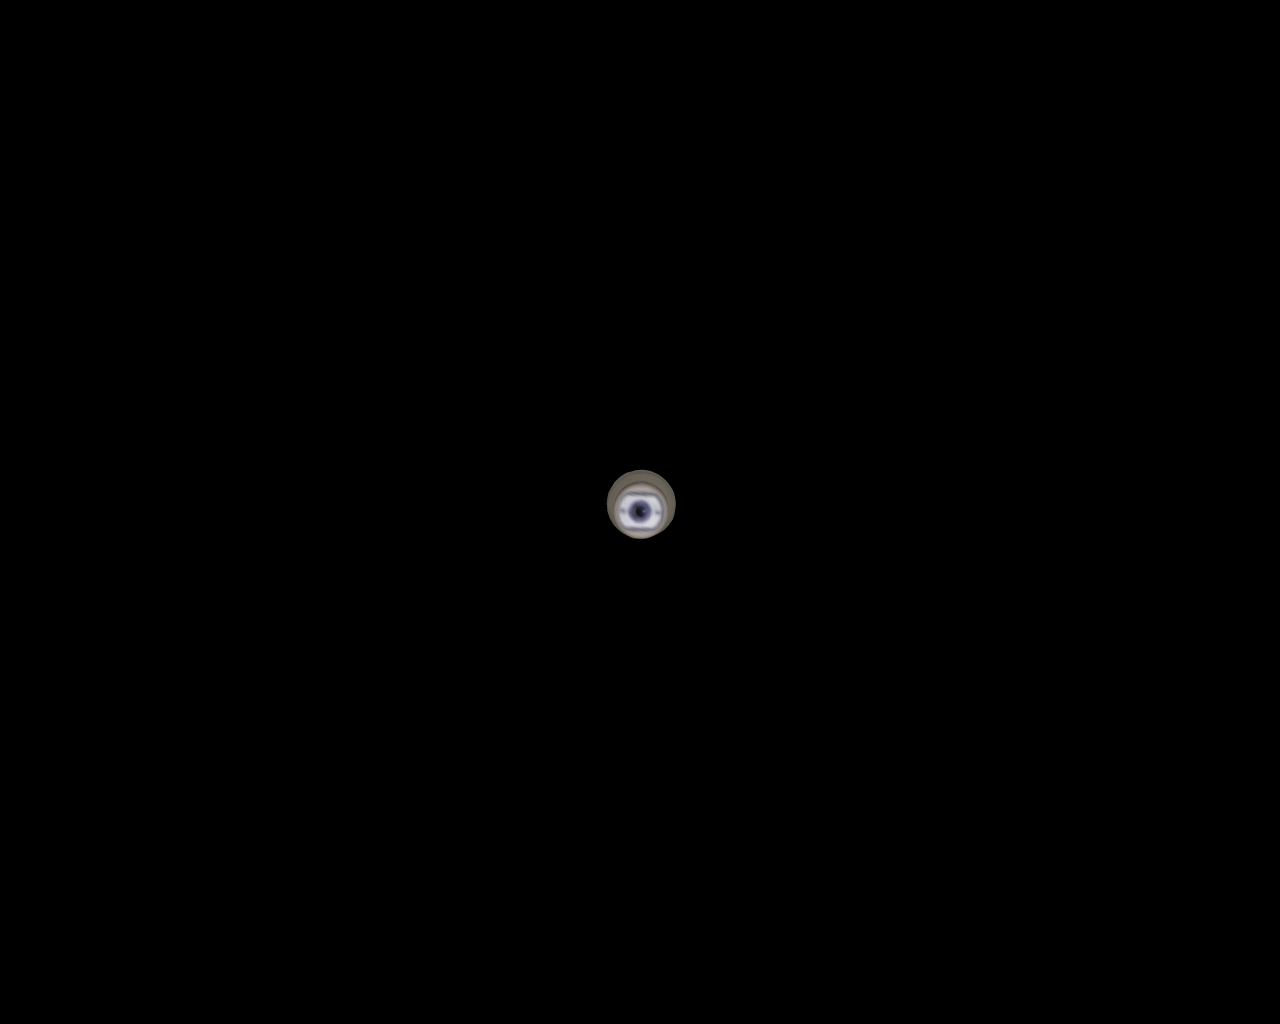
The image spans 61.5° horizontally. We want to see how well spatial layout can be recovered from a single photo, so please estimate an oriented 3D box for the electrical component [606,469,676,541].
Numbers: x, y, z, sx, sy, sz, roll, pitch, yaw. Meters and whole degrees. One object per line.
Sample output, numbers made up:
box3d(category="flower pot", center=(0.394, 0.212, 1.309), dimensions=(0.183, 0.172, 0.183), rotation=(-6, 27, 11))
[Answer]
box3d(category="electrical component", center=(0.001, -0.003, 0.650), dimensions=(0.044, 0.044, 0.065), rotation=(0, 5, 0))
